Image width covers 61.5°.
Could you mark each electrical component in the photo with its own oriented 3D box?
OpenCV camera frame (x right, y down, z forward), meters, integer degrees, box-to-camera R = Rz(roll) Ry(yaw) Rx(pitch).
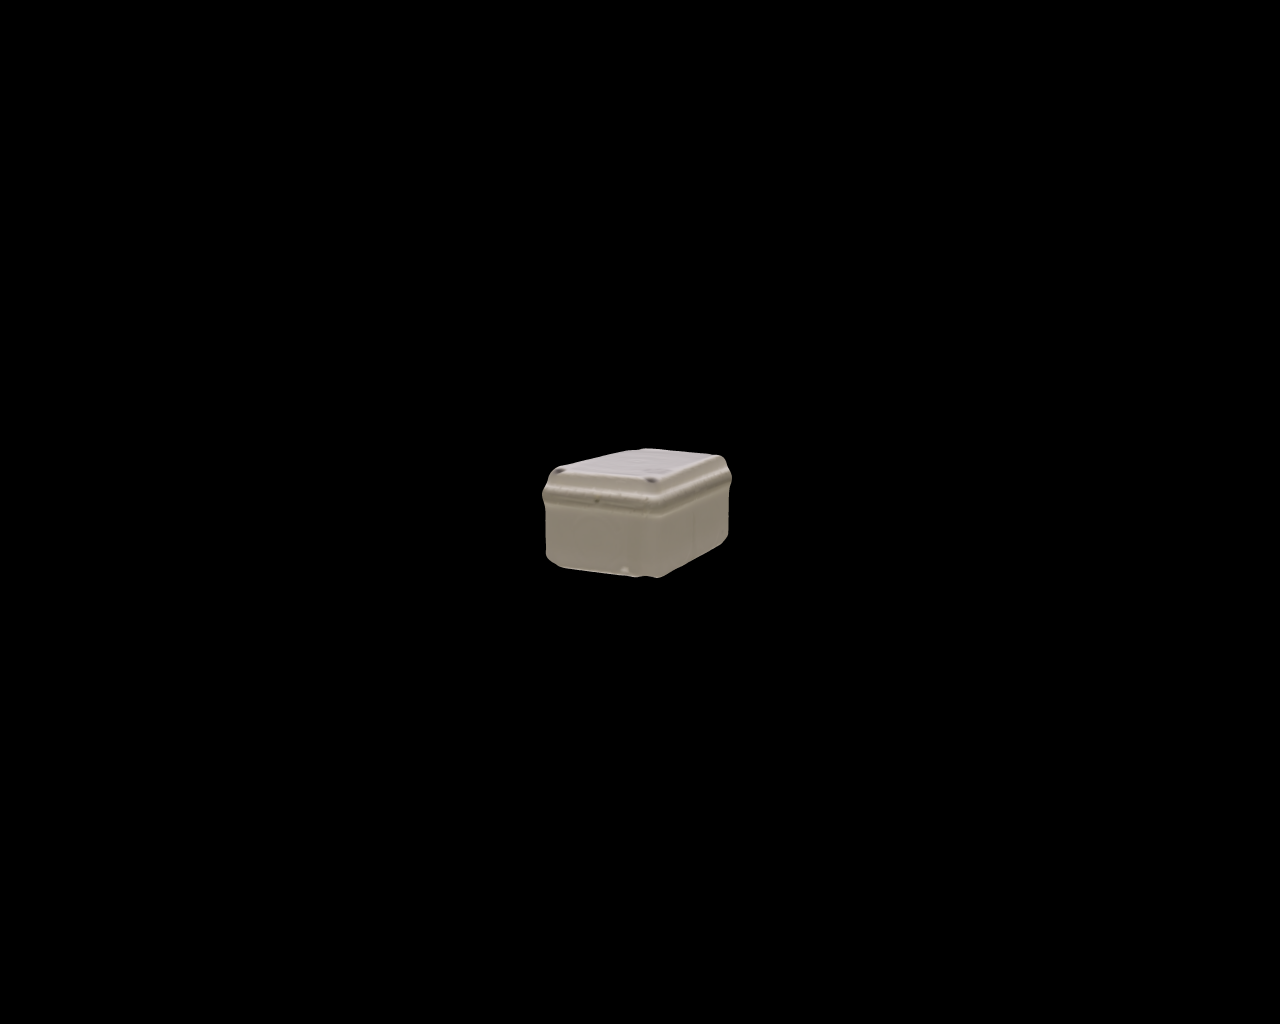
[{"bbox_3d":[0.001,-0.003,0.650,0.078,0.057,0.113,6,13,27],"label":"electrical component"}]
